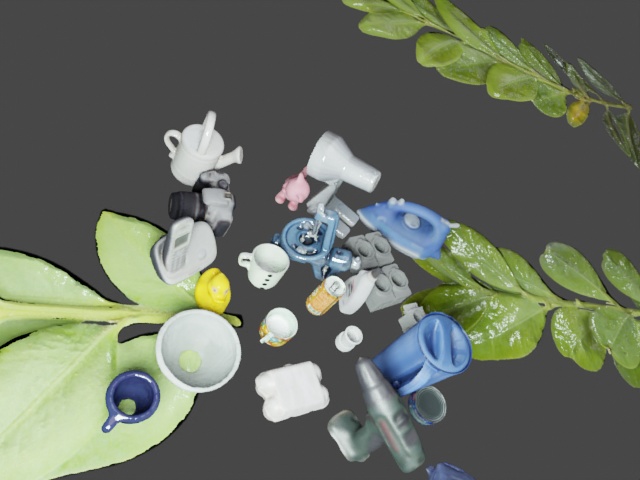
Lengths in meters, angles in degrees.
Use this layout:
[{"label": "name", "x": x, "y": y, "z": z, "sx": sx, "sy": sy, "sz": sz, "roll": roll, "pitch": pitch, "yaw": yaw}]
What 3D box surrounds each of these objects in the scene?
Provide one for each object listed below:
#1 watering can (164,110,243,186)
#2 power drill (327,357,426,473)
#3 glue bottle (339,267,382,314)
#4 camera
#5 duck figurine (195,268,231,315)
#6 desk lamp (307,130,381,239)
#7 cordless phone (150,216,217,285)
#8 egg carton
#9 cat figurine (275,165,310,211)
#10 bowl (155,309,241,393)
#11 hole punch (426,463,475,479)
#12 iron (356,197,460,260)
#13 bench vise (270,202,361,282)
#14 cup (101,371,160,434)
[{"label": "watering can", "x": -0.265, "y": -0.217, "z": 1.319, "sx": 0.173, "sy": 0.193, "sz": 0.101, "roll": -1, "pitch": 61, "yaw": -30}, {"label": "power drill", "x": 0.102, "y": 0.362, "z": 1.143, "sx": 0.076, "sy": 0.208, "sz": 0.229, "roll": -27, "pitch": 76, "yaw": -39}, {"label": "glue bottle", "x": 0.096, "y": 0.106, "z": 1.329, "sx": 0.037, "sy": 0.173, "sz": 0.078, "roll": 12, "pitch": 55, "yaw": -22}, {"label": "camera", "x": -0.268, "y": -0.092, "z": 1.297, "sx": 0.137, "sy": 0.100, "sz": 0.143, "roll": 4, "pitch": 59, "yaw": -28}, {"label": "duck figurine", "x": -0.218, "y": 0.100, "z": 1.211, "sx": 0.078, "sy": 0.086, "sz": 0.104, "roll": 8, "pitch": 57, "yaw": -25}, {"label": "desk lamp", "x": 0.047, "y": -0.143, "z": 1.436, "sx": 0.203, "sy": 0.213, "sz": 0.118, "roll": 39, "pitch": 49, "yaw": -2}, {"label": "cordless phone", "x": -0.268, "y": 0.001, "z": 1.182, "sx": 0.094, "sy": 0.184, "sz": 0.148, "roll": 49, "pitch": 50, "yaw": 7}, {"label": "egg carton", "x": -0.057, "y": 0.310, "z": 1.178, "sx": 0.151, "sy": 0.069, "sz": 0.107, "roll": -7, "pitch": 64, "yaw": -33}, {"label": "cat figurine", "x": -0.056, "y": -0.135, "z": 1.435, "sx": 0.067, "sy": 0.117, "sz": 0.128, "roll": 31, "pitch": 50, "yaw": -9}, {"label": "bowl", "x": -0.244, "y": 0.225, "z": 1.123, "sx": 0.168, "sy": 0.074, "sz": 0.167, "roll": 15, "pitch": 54, "yaw": -21}, {"label": "hole punch", "x": 0.286, "y": 0.530, "z": 1.216, "sx": 0.109, "sy": 0.091, "sz": 0.101, "roll": 28, "pitch": 51, "yaw": -11}, {"label": "iron", "x": 0.238, "y": -0.053, "z": 1.533, "sx": 0.259, "sy": 0.141, "sz": 0.118, "roll": 25, "pitch": 51, "yaw": -13}, {"label": "bench vise", "x": 0.011, "y": -0.006, "z": 1.322, "sx": 0.208, "sy": 0.219, "sz": 0.121, "roll": 10, "pitch": 56, "yaw": -24}, {"label": "cup", "x": -0.343, "y": 0.297, "z": 1.007, "sx": 0.092, "sy": 0.094, "sz": 0.118, "roll": 38, "pitch": 49, "yaw": -3}]
